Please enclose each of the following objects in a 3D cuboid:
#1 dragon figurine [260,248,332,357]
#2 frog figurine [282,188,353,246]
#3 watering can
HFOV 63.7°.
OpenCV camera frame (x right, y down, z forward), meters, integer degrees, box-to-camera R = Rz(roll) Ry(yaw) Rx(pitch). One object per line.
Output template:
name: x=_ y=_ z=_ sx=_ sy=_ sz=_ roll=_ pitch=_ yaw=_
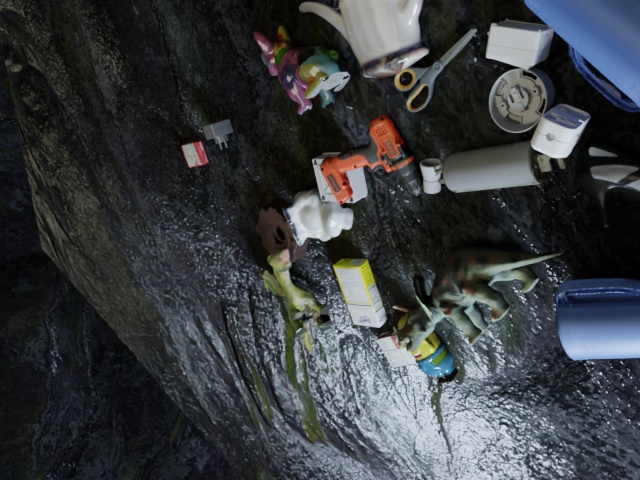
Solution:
dragon figurine: x=-0.086 y=0.175 z=1.501 sx=0.246 sy=0.123 sz=0.400 roll=45 pitch=152 yaw=30
frog figurine: x=0.004 y=-0.065 z=1.284 sx=0.159 sy=0.123 sz=0.137 roll=-15 pitch=95 yaw=12
watering can: x=0.083 y=-0.414 z=0.978 sx=0.347 sy=0.105 sz=0.222 roll=4 pitch=117 yaw=60
